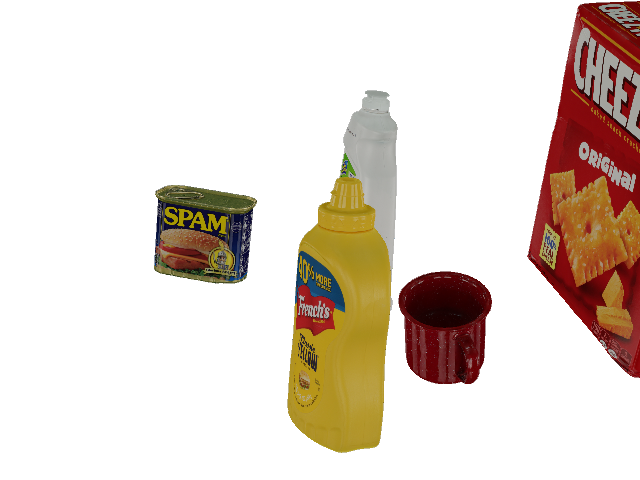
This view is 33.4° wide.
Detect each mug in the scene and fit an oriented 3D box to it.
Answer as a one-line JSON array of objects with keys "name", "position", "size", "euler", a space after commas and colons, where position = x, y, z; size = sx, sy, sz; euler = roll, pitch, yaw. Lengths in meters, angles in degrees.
[{"name": "mug", "position": [0.131, 0.098, 1.078], "size": [0.093, 0.081, 0.117], "euler": [-16, 37, -15]}]

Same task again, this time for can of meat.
[{"name": "can of meat", "position": [-0.121, -0.006, 1.103], "size": [0.102, 0.084, 0.057], "euler": [10, 17, 12]}]

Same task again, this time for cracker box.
[{"name": "cracker box", "position": [0.222, -0.037, 0.742], "size": [0.072, 0.214, 0.164], "euler": [-6, 33, -16]}]

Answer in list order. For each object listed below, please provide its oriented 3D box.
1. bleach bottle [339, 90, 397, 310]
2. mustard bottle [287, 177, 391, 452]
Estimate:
[{"name": "bleach bottle", "position": [0.054, -0.046, 1.236], "size": [0.068, 0.251, 0.103], "euler": [-2, 22, -21]}, {"name": "mustard bottle", "position": [0.014, 0.049, 0.775], "size": [0.058, 0.192, 0.096], "euler": [-4, 18, -24]}]
